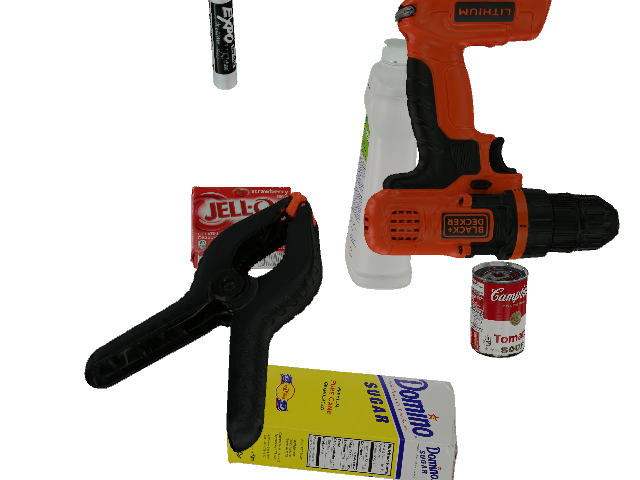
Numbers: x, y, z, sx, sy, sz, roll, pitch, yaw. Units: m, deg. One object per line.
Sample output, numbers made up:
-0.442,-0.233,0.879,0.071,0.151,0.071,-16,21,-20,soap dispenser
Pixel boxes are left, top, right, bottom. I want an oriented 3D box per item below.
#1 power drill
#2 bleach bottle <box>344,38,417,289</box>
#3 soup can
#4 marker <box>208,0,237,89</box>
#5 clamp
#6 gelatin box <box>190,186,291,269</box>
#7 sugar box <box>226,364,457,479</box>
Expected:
0.122,-0.079,0.751,0.184,0.188,0.057,-1,4,-8,power drill
0.069,-0.081,1.107,0.068,0.251,0.102,1,27,-8,bleach bottle
0.219,0.085,1.314,0.068,0.102,0.068,-1,19,0,soup can
-0.074,-0.166,0.797,0.020,0.020,0.121,0,-44,-1,marker
-0.045,0.045,0.629,0.120,0.171,0.039,30,-24,28,clamp
-0.069,-0.012,0.934,0.089,0.073,0.030,1,-38,-7,gelatin box
0.018,0.143,0.848,0.176,0.048,0.093,2,25,3,sugar box
